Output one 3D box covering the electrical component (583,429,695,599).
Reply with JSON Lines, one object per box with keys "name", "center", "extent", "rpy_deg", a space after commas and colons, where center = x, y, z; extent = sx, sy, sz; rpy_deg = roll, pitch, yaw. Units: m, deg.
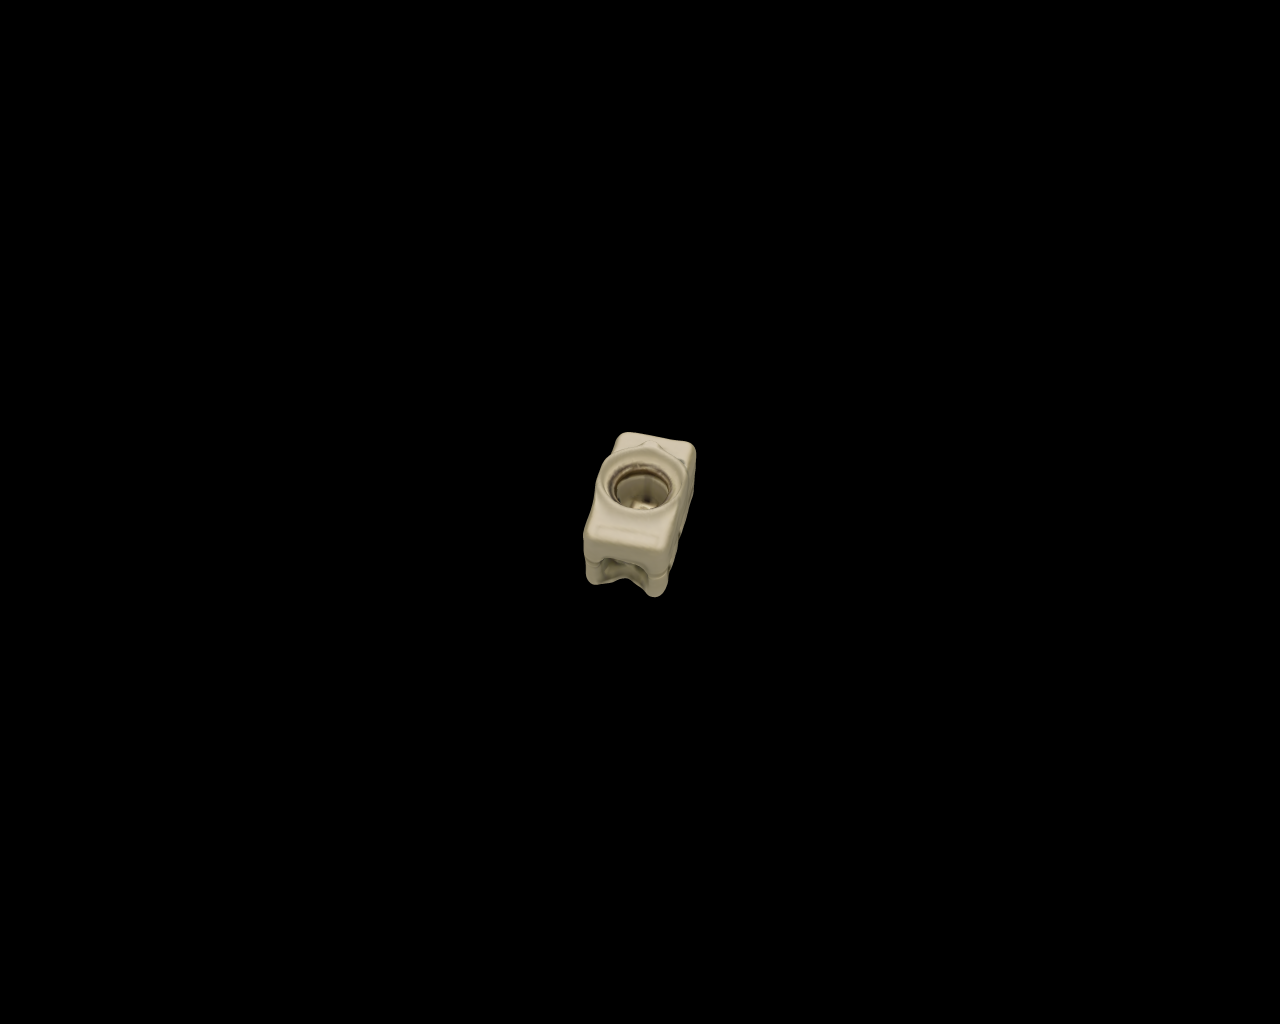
{"name": "electrical component", "center": [0.001, -0.003, 0.650], "extent": [0.050, 0.090, 0.055], "rpy_deg": [11, -39, 9]}
